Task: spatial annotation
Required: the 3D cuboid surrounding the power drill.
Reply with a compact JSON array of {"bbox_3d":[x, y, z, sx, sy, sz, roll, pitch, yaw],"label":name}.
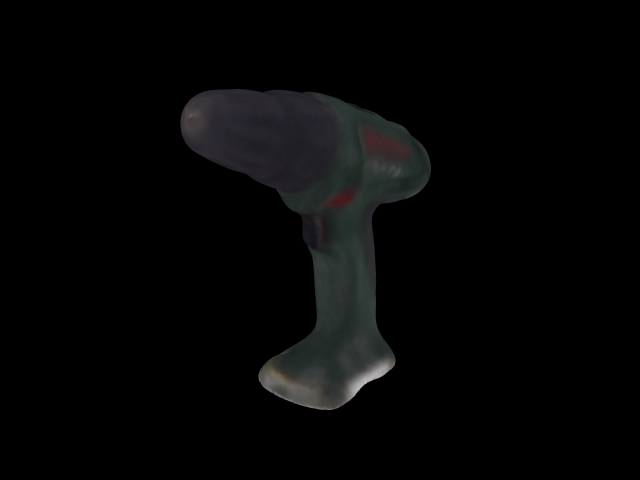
[{"bbox_3d":[0.004,0.001,0.400,0.075,0.208,0.230,11,19,34],"label":"power drill"}]
